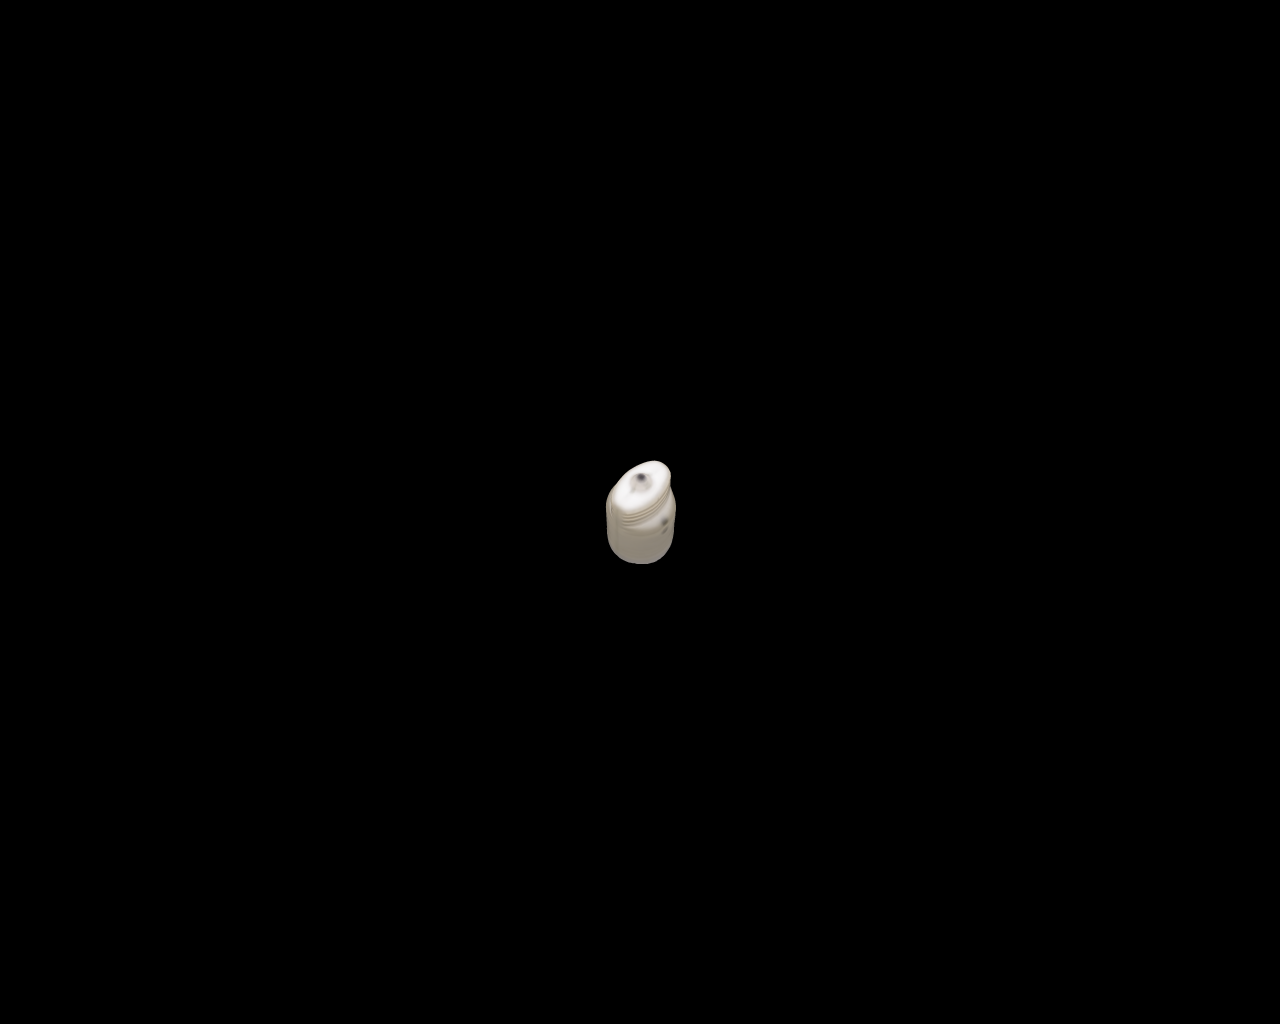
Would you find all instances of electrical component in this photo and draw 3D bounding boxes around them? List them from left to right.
[{"bbox_3d":[0.001,-0.003,0.650,0.043,0.043,0.080,0,-28,0],"label":"electrical component"}]
